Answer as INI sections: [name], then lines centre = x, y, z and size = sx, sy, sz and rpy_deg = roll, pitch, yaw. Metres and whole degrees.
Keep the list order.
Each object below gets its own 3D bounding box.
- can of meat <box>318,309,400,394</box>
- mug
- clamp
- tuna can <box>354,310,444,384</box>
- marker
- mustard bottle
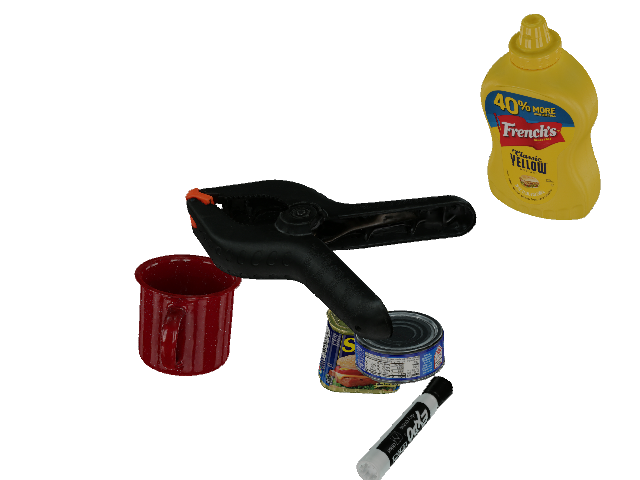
[can of meat]
centre = 0.052, 0.130, 1.246
size = 0.102, 0.084, 0.057
rpy_deg = 5, 24, -13
[mug]
centre = -0.120, 0.072, 0.936
size = 0.093, 0.081, 0.117
rpy_deg = 6, 21, 1
[clamp]
centre = -0.008, 0.005, 0.605
size = 0.172, 0.039, 0.120
rpy_deg = 5, 31, 22
[tuna can]
centre = 0.075, 0.099, 1.009
size = 0.086, 0.034, 0.086
rpy_deg = -3, 24, 1
[marker]
centre = 0.063, 0.133, 0.767
size = 0.020, 0.020, 0.120
rpy_deg = 0, 24, 35
[mustard bottle]
centre = 0.182, -0.104, 0.887
size = 0.096, 0.191, 0.058
rpy_deg = 20, 54, 31
